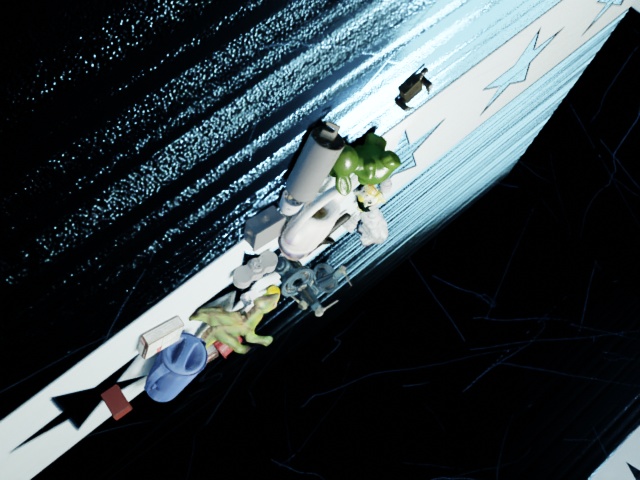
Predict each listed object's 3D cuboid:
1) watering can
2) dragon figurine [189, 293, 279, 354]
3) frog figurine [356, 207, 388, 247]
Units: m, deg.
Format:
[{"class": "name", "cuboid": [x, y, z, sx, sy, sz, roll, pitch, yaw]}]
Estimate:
[{"class": "watering can", "cuboid": [0.004, -0.070, 1.389, 0.353, 0.104, 0.220, -38, 168, -48]}, {"class": "dragon figurine", "cuboid": [-0.294, 0.250, 1.533, 0.409, 0.125, 0.238, -21, 141, 11]}, {"class": "frog figurine", "cuboid": [0.198, -0.063, 1.855, 0.141, 0.122, 0.155, -72, -178, -47]}]
